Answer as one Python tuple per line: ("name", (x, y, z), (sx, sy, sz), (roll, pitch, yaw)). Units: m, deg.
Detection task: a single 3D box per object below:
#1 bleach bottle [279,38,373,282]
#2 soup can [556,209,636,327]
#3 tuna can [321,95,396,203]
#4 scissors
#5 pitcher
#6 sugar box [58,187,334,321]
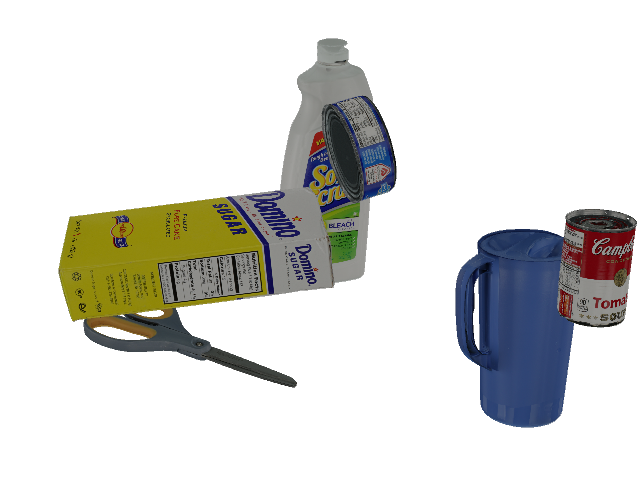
("bleach bottle", (0.001, -0.080, 1.089), (0.102, 0.251, 0.068), (-4, 27, -11))
("soup can", (0.272, 0.027, 1.057), (0.068, 0.102, 0.068), (1, 18, -1))
("tuna can", (0.032, -0.077, 0.890), (0.033, 0.086, 0.086), (-18, 4, -12))
("scissors", (-0.112, 0.087, 0.967), (0.202, 0.016, 0.096), (10, 28, 5))
("pitcher", (0.256, 0.115, 1.378), (0.149, 0.243, 0.144), (5, 18, 16))
("sugar box", (-0.084, 0.006, 0.729), (0.176, 0.048, 0.093), (-10, 26, -4))
